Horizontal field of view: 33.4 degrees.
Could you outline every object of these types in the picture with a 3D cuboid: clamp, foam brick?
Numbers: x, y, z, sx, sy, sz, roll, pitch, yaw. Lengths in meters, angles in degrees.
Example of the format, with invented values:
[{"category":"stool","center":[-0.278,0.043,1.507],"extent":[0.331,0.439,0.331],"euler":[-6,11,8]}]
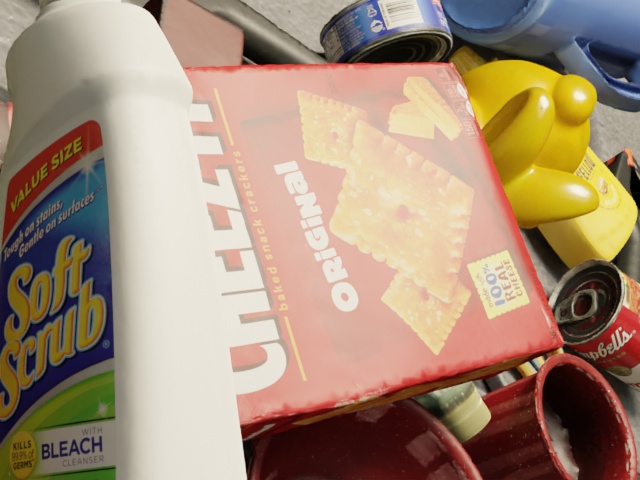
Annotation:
[{"category":"clamp","center":[-0.083,-0.166,0.647],"extent":[0.209,0.036,0.164],"euler":[1,64,-42]},{"category":"foam brick","center":[-0.084,-0.084,0.563],"extent":[0.052,0.078,0.051],"euler":[24,52,-31]},{"category":"clamp","center":[0.264,-0.001,0.895],"extent":[0.120,0.039,0.171],"euler":[13,52,-47]}]

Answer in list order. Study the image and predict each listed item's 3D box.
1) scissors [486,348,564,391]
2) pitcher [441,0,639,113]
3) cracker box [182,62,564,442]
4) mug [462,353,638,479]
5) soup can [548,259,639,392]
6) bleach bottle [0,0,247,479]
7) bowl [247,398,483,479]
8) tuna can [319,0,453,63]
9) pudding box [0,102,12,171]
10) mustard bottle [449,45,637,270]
[{"category":"scissors","center":[0.172,0.134,0.733],"extent":[0.096,0.016,0.202],"euler":[-25,85,-49]},{"category":"pitcher","center":[0.194,-0.191,0.850],"extent":[0.149,0.145,0.242],"euler":[26,19,32]},{"category":"cracker box","center":[-0.003,0.001,0.504],"extent":[0.213,0.072,0.164],"euler":[-8,72,-35]},{"category":"mug","center":[0.131,0.136,0.638],"extent":[0.093,0.082,0.117],"euler":[13,57,-40]},{"category":"soup can","center":[0.226,0.066,0.790],"extent":[0.102,0.069,0.068],"euler":[31,47,-29]},{"category":"bleach bottle","center":[-0.083,0.018,0.390],"extent":[0.067,0.103,0.251],"euler":[8,70,-52]},{"category":"bowl","center":[0.018,0.151,0.527],"extent":[0.161,0.055,0.162],"euler":[23,48,-28]},{"category":"tuna can","center":[0.045,-0.133,0.719],"extent":[0.085,0.086,0.034],"euler":[-2,69,-46]},{"category":"pudding box","center":[-0.125,-0.009,0.503],"extent":[0.089,0.039,0.113],"euler":[-5,70,-48]},{"category":"mustard bottle","center":[0.165,-0.070,0.822],"extent":[0.191,0.058,0.096],"euler":[49,43,-10]}]
